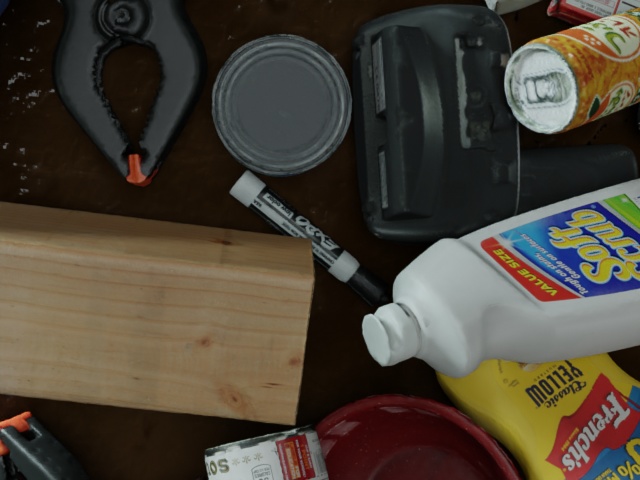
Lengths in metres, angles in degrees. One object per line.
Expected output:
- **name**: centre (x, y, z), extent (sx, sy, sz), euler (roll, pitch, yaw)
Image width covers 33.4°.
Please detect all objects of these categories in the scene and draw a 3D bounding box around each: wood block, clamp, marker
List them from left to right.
- **clamp**: centre (-0.158, 0.191, 0.640), extent (0.120, 0.039, 0.171), euler (-38, 75, 29)
- **wood block**: centre (-0.111, 0.039, 0.619), extent (0.206, 0.091, 0.090), euler (7, 104, -3)
- **clamp**: centre (-0.110, -0.140, 0.654), extent (0.164, 0.036, 0.210), euler (-12, 89, 0)
- **marker**: centre (-0.004, 0.001, 0.670), extent (0.121, 0.020, 0.020), euler (39, 87, -3)

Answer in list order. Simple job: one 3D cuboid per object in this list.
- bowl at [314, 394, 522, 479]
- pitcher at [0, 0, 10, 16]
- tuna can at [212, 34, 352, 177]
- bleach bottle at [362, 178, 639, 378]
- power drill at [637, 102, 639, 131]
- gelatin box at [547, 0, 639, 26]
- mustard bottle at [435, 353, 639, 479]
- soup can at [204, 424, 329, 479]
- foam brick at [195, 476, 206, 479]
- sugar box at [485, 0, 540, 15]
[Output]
- **bowl**: centre (0.056, 0.171, 0.638), extent (0.162, 0.055, 0.162), euler (-1, 86, 25)
- **pitcher**: centre (-0.221, -0.156, 0.580), extent (0.149, 0.145, 0.243), euler (37, 94, 3)
- **tuna can**: centre (-0.024, -0.082, 0.662), extent (0.086, 0.034, 0.086), euler (0, 90, -4)
- **bleach bottle**: centre (0.143, 0.028, 0.605), extent (0.250, 0.068, 0.103), euler (-16, 58, -24)
- **power drill**: centre (0.315, -0.091, 0.655), extent (0.188, 0.057, 0.184), euler (40, 90, 11)
- **gelatin box**: centre (0.195, -0.172, 0.679), extent (0.073, 0.030, 0.089), euler (20, 88, -5)
- **mustard bottle**: centre (0.157, 0.117, 0.615), extent (0.096, 0.058, 0.192), euler (-34, 58, -8)
- **soup can**: centre (-0.023, 0.162, 0.607), extent (0.068, 0.068, 0.102), euler (-13, 80, -4)
- **foam brick**: centre (-0.077, 0.193, 0.649), extent (0.051, 0.053, 0.078), euler (-28, 90, -4)
- **sugar box**: centre (0.113, -0.234, 0.651), extent (0.093, 0.048, 0.176), euler (-23, 85, 4)
